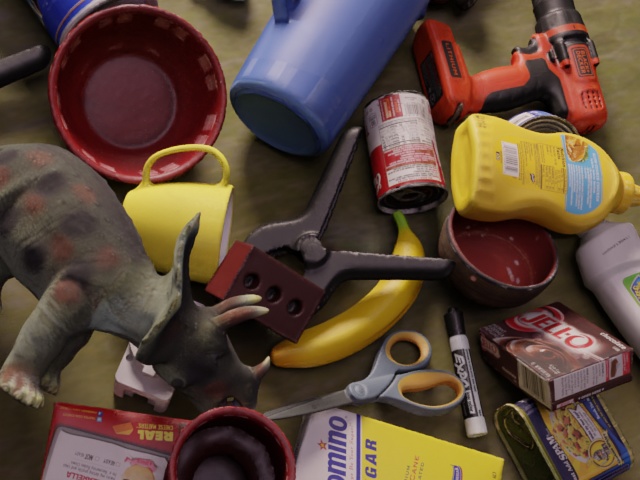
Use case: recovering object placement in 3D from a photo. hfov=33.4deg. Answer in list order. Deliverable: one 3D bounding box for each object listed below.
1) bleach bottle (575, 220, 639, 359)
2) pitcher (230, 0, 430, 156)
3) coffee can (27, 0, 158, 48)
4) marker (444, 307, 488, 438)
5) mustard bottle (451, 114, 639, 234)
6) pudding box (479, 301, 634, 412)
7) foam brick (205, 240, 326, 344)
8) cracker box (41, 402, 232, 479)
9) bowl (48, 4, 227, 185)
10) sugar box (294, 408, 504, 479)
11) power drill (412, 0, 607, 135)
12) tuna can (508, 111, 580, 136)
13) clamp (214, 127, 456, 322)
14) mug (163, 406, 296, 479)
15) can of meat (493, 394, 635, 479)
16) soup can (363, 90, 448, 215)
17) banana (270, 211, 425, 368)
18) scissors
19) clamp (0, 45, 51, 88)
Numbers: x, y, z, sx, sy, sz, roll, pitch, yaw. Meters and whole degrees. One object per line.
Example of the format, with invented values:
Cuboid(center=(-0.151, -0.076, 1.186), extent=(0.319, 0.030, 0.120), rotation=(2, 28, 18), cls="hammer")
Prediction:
Cuboid(center=(0.334, 0.069, 1.023), extent=(0.102, 0.068, 0.251), rotation=(-30, 75, -22), cls="bleach bottle")
Cuboid(center=(0.010, -0.210, 1.022), extent=(0.149, 0.145, 0.242), rotation=(30, 68, 0), cls="pitcher")
Cuboid(center=(-0.232, -0.250, 1.001), extent=(0.102, 0.103, 0.140), rotation=(-30, 77, -22), cls="coffee can")
Cuboid(center=(0.132, 0.120, 0.979), extent=(0.020, 0.020, 0.121), rotation=(-4, 69, -14), cls="marker")
Cuboid(center=(0.219, -0.055, 0.997), extent=(0.191, 0.058, 0.096), rotation=(9, 66, -17), cls="mustard bottle")
Cuboid(center=(0.210, 0.102, 0.959), extent=(0.090, 0.114, 0.039), rotation=(-18, 118, -19), cls="pudding box")
Cuboid(center=(-0.046, 0.042, 0.891), extent=(0.078, 0.051, 0.053), rotation=(32, 85, -20), cls="foam brick")
Cuboid(center=(-0.146, 0.247, 0.836), extent=(0.164, 0.072, 0.213), rotation=(9, 67, -10), cls="cracker box")
Cuboid(center=(-0.169, -0.130, 0.976), extent=(0.162, 0.055, 0.162), rotation=(0, 90, -20), cls="bowl")
Cuboid(center=(0.062, 0.209, 0.913), extent=(0.176, 0.048, 0.093), rotation=(18, 65, -7), cls="sugar box")
Cuboid(center=(0.194, -0.192, 1.098), extent=(0.187, 0.057, 0.184), rotation=(-7, 70, -15), cls="power drill")
Cuboid(center=(0.212, -0.083, 1.048), extent=(0.086, 0.034, 0.086), rotation=(-4, 108, -12), cls="tuna can")
Cuboid(center=(-0.006, 0.001, 0.958), extent=(0.210, 0.036, 0.164), rotation=(-25, 73, -3), cls="clamp")
Cuboid(center=(-0.083, 0.181, 0.791), extent=(0.117, 0.082, 0.093), rotation=(-17, 76, -21), cls="mug")
Cuboid(center=(0.218, 0.179, 0.954), extent=(0.083, 0.057, 0.102), rotation=(-22, 74, -21), cls="can of meat")
Cuboid(center=(0.081, -0.084, 1.023), extent=(0.068, 0.069, 0.102), rotation=(-3, 69, -14), cls="soup can")
Cuboid(center=(0.040, 0.059, 0.976), extent=(0.070, 0.037, 0.197), rotation=(32, 62, 22), cls="banana")
Cuboid(center=(0.034, 0.118, 0.931), extent=(0.201, 0.016, 0.096), rotation=(5, 47, -23), cls="scissors")
Cuboid(center=(-0.327, -0.139, 0.967), extent=(0.120, 0.039, 0.171), rotation=(20, 70, 12), cls="clamp")
